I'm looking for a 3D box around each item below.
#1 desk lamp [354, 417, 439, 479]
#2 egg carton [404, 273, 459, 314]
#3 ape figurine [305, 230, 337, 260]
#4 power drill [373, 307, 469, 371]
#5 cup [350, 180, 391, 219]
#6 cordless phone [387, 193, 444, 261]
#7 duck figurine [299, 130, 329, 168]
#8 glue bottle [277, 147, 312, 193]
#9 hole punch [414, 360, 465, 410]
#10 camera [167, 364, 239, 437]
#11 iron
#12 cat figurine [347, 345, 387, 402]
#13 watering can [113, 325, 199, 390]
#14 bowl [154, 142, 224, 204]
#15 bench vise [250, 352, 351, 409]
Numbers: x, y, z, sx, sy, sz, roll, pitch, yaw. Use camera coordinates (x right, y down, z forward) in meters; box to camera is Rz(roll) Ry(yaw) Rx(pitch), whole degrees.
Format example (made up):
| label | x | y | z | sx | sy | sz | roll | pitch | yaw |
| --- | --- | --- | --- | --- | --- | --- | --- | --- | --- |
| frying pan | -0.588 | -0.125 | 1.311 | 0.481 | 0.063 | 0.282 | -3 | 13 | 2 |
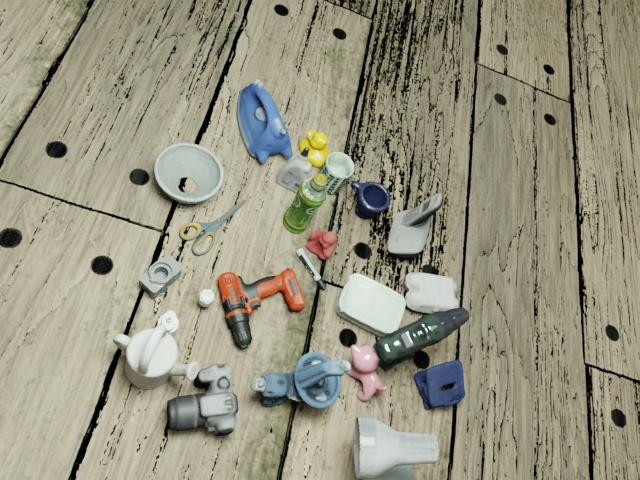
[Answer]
| label | x | y | z | sx | sy | sz | roll | pitch | yaw |
| --- | --- | --- | --- | --- | --- | --- | --- | --- | --- |
| desk lamp | 0.143 | 0.446 | 1.208 | 0.203 | 0.213 | 0.118 | 9 | 62 | -16 |
| egg carton | 0.291 | 0.143 | 1.499 | 0.150 | 0.069 | 0.107 | 9 | 62 | -16 |
| ape figurine | 0.013 | 0.005 | 1.451 | 0.076 | 0.092 | 0.078 | -6 | 67 | -23 |
| power drill | 0.216 | 0.234 | 1.344 | 0.230 | 0.208 | 0.075 | -19 | 72 | -27 |
| cup | 0.121 | -0.105 | 1.544 | 0.118 | 0.095 | 0.092 | 35 | 58 | -1 |
| cordless phone | 0.258 | -0.038 | 1.509 | 0.094 | 0.185 | 0.147 | 21 | 59 | -9 |
| duck figurine | -0.004 | -0.257 | 1.579 | 0.078 | 0.086 | 0.104 | -35 | 80 | -31 |
| glue bottle | -0.056 | -0.187 | 1.473 | 0.078 | 0.173 | 0.037 | 28 | 58 | -5 |
| hole punch | 0.300 | 0.351 | 1.385 | 0.109 | 0.091 | 0.101 | -9 | 68 | -24 |
| camera | -0.245 | 0.334 | 1.185 | 0.137 | 0.100 | 0.143 | -2 | 66 | -21 |
| iron | -0.152 | -0.341 | 1.533 | 0.119 | 0.141 | 0.258 | -15 | 71 | -26 |
| cat figurine | 0.113 | 0.299 | 1.326 | 0.067 | 0.117 | 0.127 | -22 | 74 | -28 |
| watering can | -0.329 | 0.231 | 1.150 | 0.173 | 0.194 | 0.101 | 8 | 62 | -17 |
| bowl | -0.325 | -0.152 | 1.413 | 0.168 | 0.074 | 0.167 | 9 | 62 | -16 |
| bench vise | -0.031 | 0.306 | 1.209 | 0.208 | 0.219 | 0.121 | -17 | 71 | -27 |
